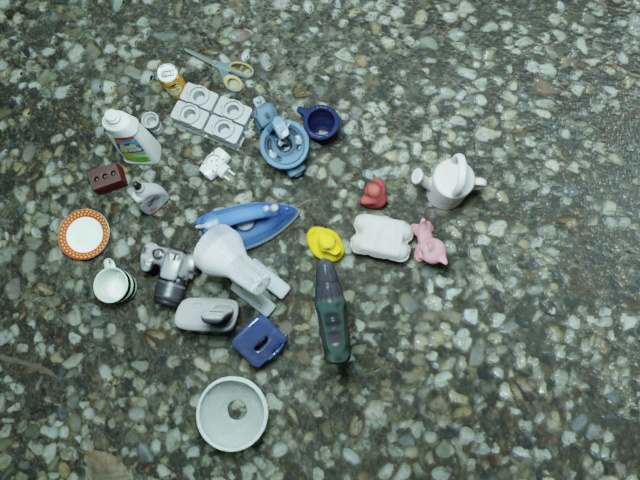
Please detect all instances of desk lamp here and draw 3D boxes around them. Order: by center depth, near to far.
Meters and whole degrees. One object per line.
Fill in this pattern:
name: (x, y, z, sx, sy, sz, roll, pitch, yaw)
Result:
desk lamp: (-0.177, 0.072, 1.328, 0.203, 0.213, 0.118, 37, 82, 7)

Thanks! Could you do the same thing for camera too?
camera: (-0.371, 0.087, 1.384, 0.143, 0.101, 0.137, 14, 80, 4)

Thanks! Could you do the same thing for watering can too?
watering can: (0.310, -0.141, 1.372, 0.173, 0.194, 0.101, -18, 79, -2)

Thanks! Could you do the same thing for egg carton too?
egg carton: (0.153, -0.006, 1.412, 0.150, 0.069, 0.107, 10, 80, 3)

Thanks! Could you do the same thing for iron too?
iron: (-0.175, -0.050, 1.387, 0.258, 0.141, 0.118, -18, 79, -3)

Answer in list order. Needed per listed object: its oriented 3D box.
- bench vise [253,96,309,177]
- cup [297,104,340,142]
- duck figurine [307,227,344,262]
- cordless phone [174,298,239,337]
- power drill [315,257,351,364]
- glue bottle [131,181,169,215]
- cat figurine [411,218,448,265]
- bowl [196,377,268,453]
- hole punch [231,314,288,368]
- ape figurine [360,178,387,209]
bench vise: (-0.114, -0.261, 1.387, 0.207, 0.220, 0.121, 42, 83, 8)
cup: (-0.008, -0.291, 1.454, 0.117, 0.095, 0.092, 32, 81, 6)
duck figurine: (0.013, 0.005, 1.403, 0.104, 0.086, 0.077, 40, 82, 8)
cordless phone: (-0.269, 0.174, 1.324, 0.147, 0.185, 0.094, 0, 79, 1)
power drill: (0.025, 0.166, 1.310, 0.075, 0.208, 0.229, -10, 79, -1)
glue bottle: (-0.421, -0.112, 1.386, 0.037, 0.173, 0.078, 43, 83, 8)
cat figurine: (0.263, 0.008, 1.383, 0.067, 0.118, 0.128, -14, 79, -2)
bowl: (-0.199, 0.403, 1.336, 0.167, 0.075, 0.167, 0, 79, 1)
hole punch: (-0.140, 0.239, 1.358, 0.101, 0.091, 0.109, 44, 83, 8)
ape figurine: (0.134, -0.117, 1.421, 0.078, 0.092, 0.076, -34, 80, -5)
